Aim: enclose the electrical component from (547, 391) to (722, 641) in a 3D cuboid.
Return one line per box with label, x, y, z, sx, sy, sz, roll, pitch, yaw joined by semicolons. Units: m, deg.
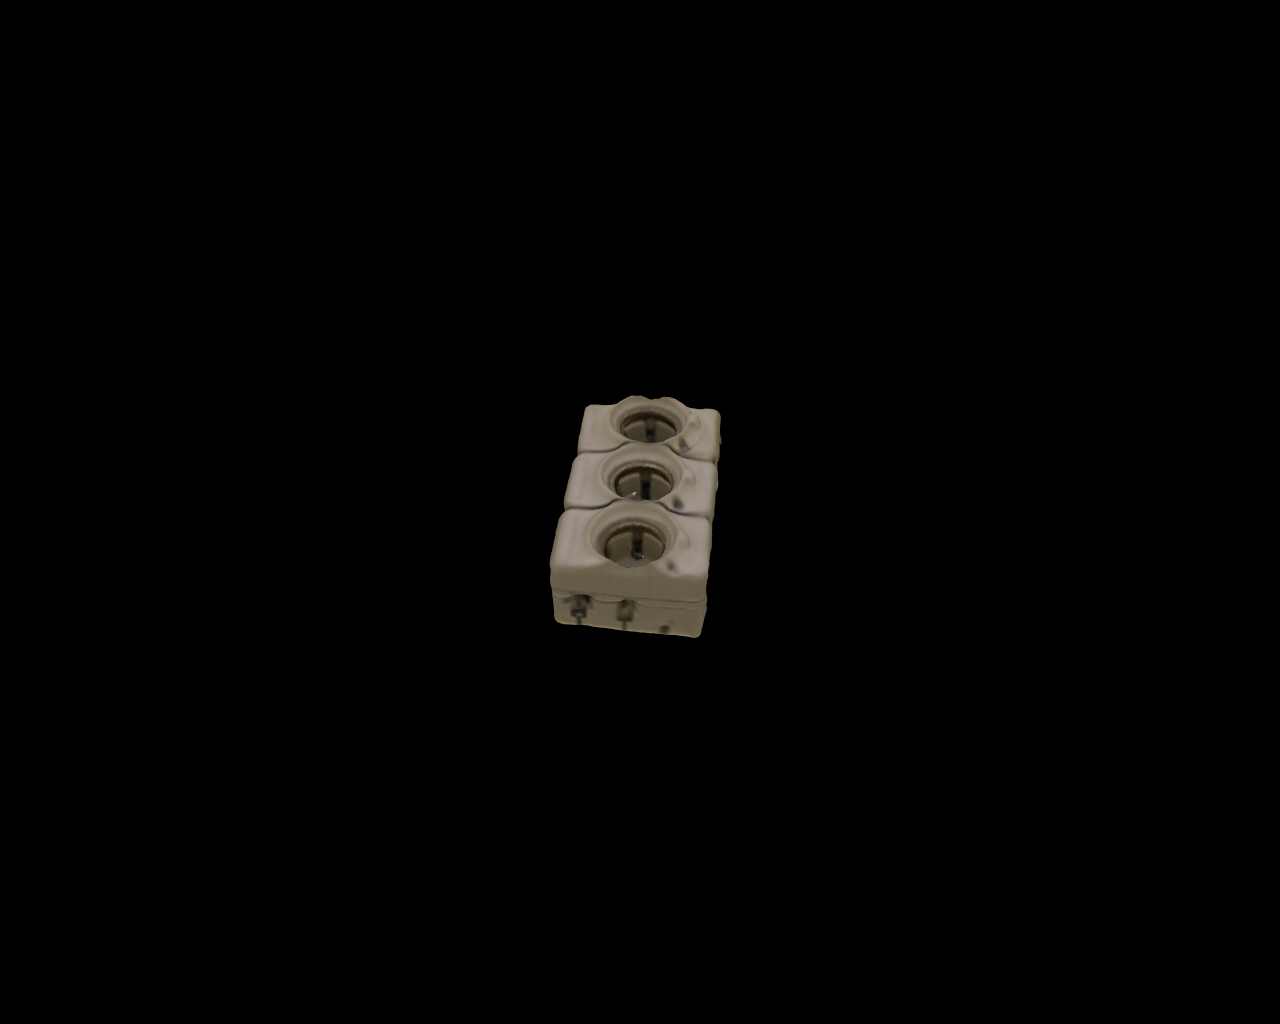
electrical component;0.001;-0.003;0.650;0.089;0.061;0.150;4;44;4
